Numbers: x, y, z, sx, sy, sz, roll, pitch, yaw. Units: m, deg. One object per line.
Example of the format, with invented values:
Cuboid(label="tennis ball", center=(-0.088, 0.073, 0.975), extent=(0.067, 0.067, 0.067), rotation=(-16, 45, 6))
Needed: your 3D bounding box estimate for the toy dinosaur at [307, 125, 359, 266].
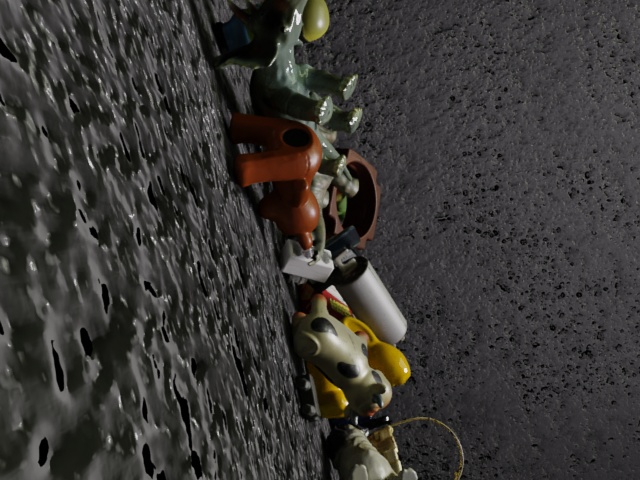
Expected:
Cuboid(label="toy dinosaur", center=(-0.029, -0.132, 1.013), extent=(0.198, 0.105, 0.472), rotation=(24, 38, -45))

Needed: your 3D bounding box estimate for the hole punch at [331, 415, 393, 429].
Cuboid(label="hole punch", center=(0.076, 0.345, 1.085), extent=(0.142, 0.116, 0.092), rotation=(63, 3, -70))

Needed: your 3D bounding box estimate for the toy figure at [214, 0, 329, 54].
Cuboid(label="toy figure", center=(-0.074, -0.329, 0.837), extent=(0.082, 0.180, 0.089), rotation=(69, 9, -54))

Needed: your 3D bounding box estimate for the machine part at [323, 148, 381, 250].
Cuboid(label="machine part", center=(0.049, -0.088, 1.200), extent=(0.201, 0.087, 0.201), rotation=(26, 70, -51))

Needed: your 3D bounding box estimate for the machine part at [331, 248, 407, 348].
Cuboid(label="machine part", center=(0.091, 0.114, 0.981), extent=(0.243, 0.079, 0.079), rotation=(56, 12, -29))

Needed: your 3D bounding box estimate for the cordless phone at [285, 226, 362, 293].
Cuboid(label="cordless phone", center=(-0.002, -0.004, 1.048), extent=(0.088, 0.146, 0.184), rotation=(45, 15, -38))

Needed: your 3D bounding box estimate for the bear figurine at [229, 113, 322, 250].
Cuboid(label="bear figurine", center=(-0.060, -0.075, 0.765), extent=(0.195, 0.132, 0.120), rotation=(103, -20, -53))

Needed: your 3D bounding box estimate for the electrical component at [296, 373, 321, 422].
Cuboid(label="electrical component", center=(-0.015, 0.226, 0.765), extent=(0.094, 0.021, 0.063), rotation=(73, 4, -67))

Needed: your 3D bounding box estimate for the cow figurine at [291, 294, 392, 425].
Cuboid(label="cow figurine", center=(0.037, 0.188, 0.815), extent=(0.195, 0.085, 0.127), rotation=(44, 24, -15))

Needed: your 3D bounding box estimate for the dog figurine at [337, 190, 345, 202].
Cuboid(label="dog figurine", center=(-0.030, -0.170, 1.259), extent=(0.191, 0.109, 0.219), rotation=(-48, 128, -39))

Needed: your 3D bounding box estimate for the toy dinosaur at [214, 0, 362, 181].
Cuboid(label="toy dinosaur", center=(-0.043, -0.204, 0.830), extent=(0.131, 0.192, 0.404), rotation=(-58, 164, -18))

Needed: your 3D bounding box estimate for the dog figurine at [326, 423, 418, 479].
Cuboid(label="dog figurine", center=(0.059, 0.388, 0.827), extent=(0.190, 0.121, 0.172), rotation=(162, -52, -76))

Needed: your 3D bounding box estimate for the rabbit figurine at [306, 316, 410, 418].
Cuboid(label="rabbit figurine", center=(0.067, 0.222, 0.935), extent=(0.121, 0.173, 0.162), rotation=(65, 14, -56))

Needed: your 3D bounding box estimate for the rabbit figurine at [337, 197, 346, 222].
Cuboid(label="rabbit figurine", center=(-0.010, -0.074, 1.428), extent=(0.159, 0.170, 0.121), rotation=(34, -8, 10))
